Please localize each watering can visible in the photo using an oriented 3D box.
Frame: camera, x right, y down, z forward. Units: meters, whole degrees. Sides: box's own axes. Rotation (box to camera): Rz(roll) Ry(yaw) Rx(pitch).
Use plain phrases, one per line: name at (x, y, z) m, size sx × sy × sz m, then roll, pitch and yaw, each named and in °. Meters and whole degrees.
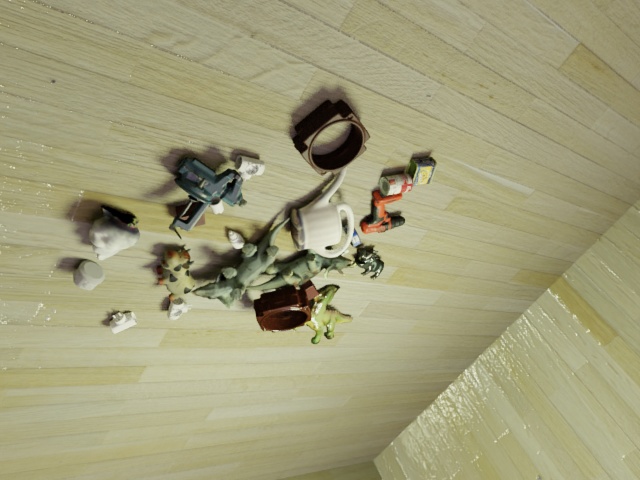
watering can at (0.005, -0.088, 1.742) m, size 0.225 × 0.106 × 0.341 m, roll -11°, pitch 117°, yaw -13°

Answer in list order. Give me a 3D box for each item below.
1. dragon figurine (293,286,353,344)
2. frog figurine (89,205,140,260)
dragon figurine at (0.030, 0.297, 2.167) m, size 0.413 × 0.124 × 0.238 m, roll -12°, pitch 132°, yaw -45°
frog figurine at (-0.584, 0.000, 1.442) m, size 0.158 × 0.124 × 0.137 m, roll -57°, pitch 154°, yaw 12°
